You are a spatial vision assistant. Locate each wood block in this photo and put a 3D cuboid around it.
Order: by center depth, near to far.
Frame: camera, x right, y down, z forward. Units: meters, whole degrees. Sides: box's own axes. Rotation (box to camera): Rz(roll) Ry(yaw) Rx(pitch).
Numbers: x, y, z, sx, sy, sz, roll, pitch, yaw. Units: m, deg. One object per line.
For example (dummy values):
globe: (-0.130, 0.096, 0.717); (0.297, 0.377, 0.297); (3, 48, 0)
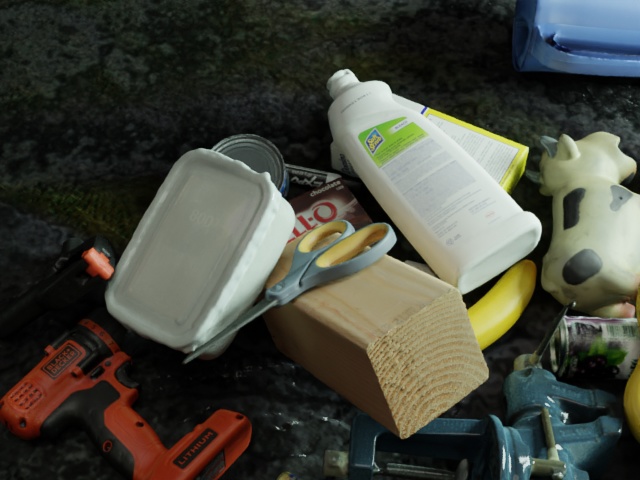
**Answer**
wood block: (0.032, 0.067, 0.876); (0.090, 0.091, 0.206); (-32, 27, -18)

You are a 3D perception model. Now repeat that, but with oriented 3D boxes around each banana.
banana: (0.124, 0.075, 0.963); (0.197, 0.037, 0.070); (-21, 58, -14)

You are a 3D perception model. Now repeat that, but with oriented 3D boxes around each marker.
marker: (-0.011, -0.063, 1.073); (0.121, 0.020, 0.020); (11, 55, 8)

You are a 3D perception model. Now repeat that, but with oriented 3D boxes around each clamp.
clamp: (-0.220, 0.027, 0.946); (0.039, 0.172, 0.120); (44, 52, -22)

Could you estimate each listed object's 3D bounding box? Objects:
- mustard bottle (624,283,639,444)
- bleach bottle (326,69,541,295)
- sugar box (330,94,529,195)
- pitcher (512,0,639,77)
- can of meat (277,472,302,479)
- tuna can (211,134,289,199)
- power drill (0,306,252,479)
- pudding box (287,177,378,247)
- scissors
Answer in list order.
mustard bottle: (0.298, 0.121, 0.866); (0.096, 0.058, 0.191); (12, 73, 4)
bleach bottle: (0.091, -0.071, 1.003); (0.102, 0.068, 0.251); (-32, 64, -9)
sugar box: (0.108, -0.082, 1.070); (0.176, 0.048, 0.093); (24, 61, 20)
pitcher: (0.330, -0.226, 1.122); (0.243, 0.145, 0.149); (6, 85, 1)
can of meat: (-0.014, 0.243, 0.834); (0.084, 0.057, 0.102); (24, 58, 19)
tuna can: (-0.073, -0.058, 1.047); (0.086, 0.033, 0.086); (-3, 71, 8)
power drill: (-0.151, 0.135, 0.913); (0.188, 0.057, 0.184); (32, 61, 23)
pudding box: (-0.007, 0.001, 1.015); (0.113, 0.039, 0.090); (-24, 58, -16)
scissors: (-0.033, 0.034, 0.867); (0.201, 0.016, 0.096); (-28, 25, -10)
